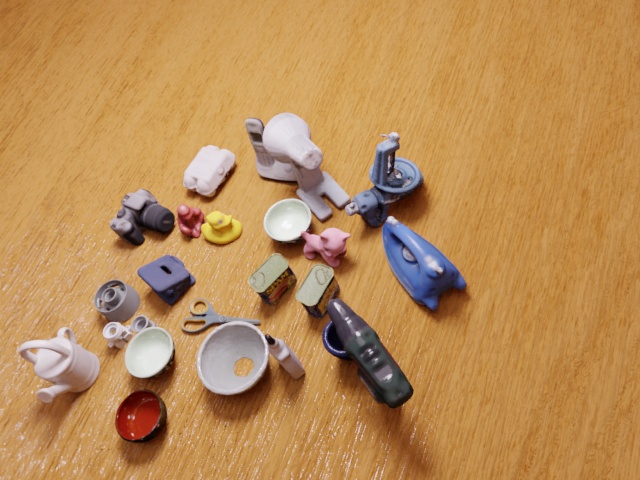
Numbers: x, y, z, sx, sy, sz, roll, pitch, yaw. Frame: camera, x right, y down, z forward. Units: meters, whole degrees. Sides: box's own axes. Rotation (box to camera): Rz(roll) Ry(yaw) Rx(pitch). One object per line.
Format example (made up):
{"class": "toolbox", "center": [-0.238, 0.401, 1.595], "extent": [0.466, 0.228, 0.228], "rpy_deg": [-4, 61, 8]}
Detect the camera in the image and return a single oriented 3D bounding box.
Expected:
{"class": "camera", "center": [-0.470, -0.060, 1.533], "extent": [0.136, 0.101, 0.143], "rpy_deg": [21, 68, 26]}

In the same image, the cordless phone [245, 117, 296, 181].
{"class": "cordless phone", "center": [-0.114, -0.239, 1.484], "extent": [0.147, 0.185, 0.094], "rpy_deg": [8, 63, 21]}

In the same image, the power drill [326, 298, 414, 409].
{"class": "power drill", "center": [0.101, 0.236, 1.121], "extent": [0.075, 0.209, 0.229], "rpy_deg": [-36, 57, -6]}

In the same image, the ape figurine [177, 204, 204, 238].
{"class": "ape figurine", "center": [-0.346, -0.059, 1.501], "extent": [0.078, 0.092, 0.076], "rpy_deg": [-42, 57, -10]}

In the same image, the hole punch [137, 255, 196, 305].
{"class": "hole punch", "center": [-0.382, 0.087, 1.425], "extent": [0.108, 0.091, 0.101], "rpy_deg": [34, 74, 30]}

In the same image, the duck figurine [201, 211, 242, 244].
{"class": "duck figurine", "center": [-0.261, -0.040, 1.468], "extent": [0.104, 0.086, 0.077], "rpy_deg": [-6, 59, 14]}

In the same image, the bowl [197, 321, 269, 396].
{"class": "bowl", "center": [-0.182, 0.269, 1.267], "extent": [0.167, 0.075, 0.167], "rpy_deg": [-7, 58, 12]}

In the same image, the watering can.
{"class": "watering can", "center": [-0.600, 0.282, 1.312], "extent": [0.101, 0.194, 0.172], "rpy_deg": [-29, 56, -1]}

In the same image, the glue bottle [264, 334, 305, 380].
{"class": "glue bottle", "center": [-0.082, 0.234, 1.199], "extent": [0.037, 0.173, 0.078], "rpy_deg": [-39, 57, -8]}

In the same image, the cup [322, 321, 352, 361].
{"class": "cup", "center": [0.070, 0.221, 1.208], "extent": [0.117, 0.095, 0.092], "rpy_deg": [19, 67, 25]}

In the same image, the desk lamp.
{"class": "desk lamp", "center": [-0.033, -0.188, 1.412], "extent": [0.118, 0.214, 0.202], "rpy_deg": [-37, 57, -7]}

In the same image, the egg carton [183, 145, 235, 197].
{"class": "egg carton", "center": [-0.304, -0.191, 1.581], "extent": [0.107, 0.069, 0.150], "rpy_deg": [19, 67, 26]}

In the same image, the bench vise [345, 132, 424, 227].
{"class": "bench vise", "center": [0.150, -0.134, 1.321], "extent": [0.121, 0.220, 0.208], "rpy_deg": [28, 71, 29]}

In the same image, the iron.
{"class": "iron", "center": [0.202, 0.022, 1.259], "extent": [0.119, 0.142, 0.257], "rpy_deg": [-35, 57, -6]}

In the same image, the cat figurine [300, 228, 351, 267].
{"class": "cat figurine", "center": [0.012, 0.005, 1.341], "extent": [0.127, 0.118, 0.067], "rpy_deg": [16, 66, 24]}
